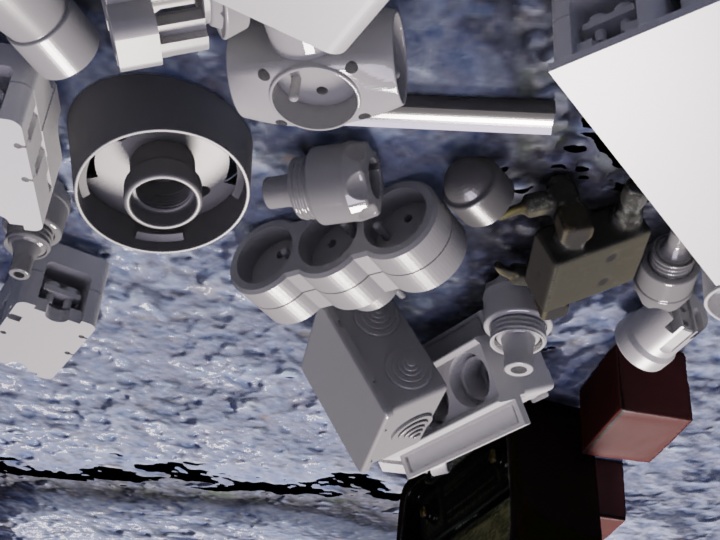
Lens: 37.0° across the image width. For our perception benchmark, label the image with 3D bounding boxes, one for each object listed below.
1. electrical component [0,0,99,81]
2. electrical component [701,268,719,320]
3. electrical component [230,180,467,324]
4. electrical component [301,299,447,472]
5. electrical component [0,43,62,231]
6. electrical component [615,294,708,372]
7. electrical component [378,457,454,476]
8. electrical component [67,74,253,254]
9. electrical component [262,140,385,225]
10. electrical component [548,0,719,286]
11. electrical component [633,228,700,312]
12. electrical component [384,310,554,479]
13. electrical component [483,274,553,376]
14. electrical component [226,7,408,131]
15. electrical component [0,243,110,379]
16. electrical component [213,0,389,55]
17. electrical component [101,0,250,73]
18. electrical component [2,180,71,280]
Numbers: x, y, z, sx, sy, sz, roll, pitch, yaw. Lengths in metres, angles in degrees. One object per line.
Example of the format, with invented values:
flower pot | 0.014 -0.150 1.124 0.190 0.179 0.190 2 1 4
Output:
electrical component | -0.148 -0.117 0.486 0.044 0.044 0.065 -7 150 17
electrical component | 0.244 -0.003 0.611 0.099 0.064 0.099 9 159 3
electrical component | 0.000 0.000 0.632 0.138 0.052 0.073 -15 142 27
electrical component | 0.008 0.069 0.698 0.048 0.099 0.099 -20 153 -24
electrical component | -0.184 -0.070 0.546 0.050 0.055 0.089 7 146 -4
electrical component | 0.190 0.036 0.677 0.040 0.040 0.046 18 139 -19
electrical component | 0.044 0.134 0.837 0.055 0.048 0.066 3 147 16
electrical component | -0.106 -0.057 0.571 0.099 0.064 0.099 -6 139 -5
electrical component | -0.021 -0.045 0.576 0.062 0.043 0.043 -7 145 19
electrical component | 0.176 -0.076 0.490 0.105 0.060 0.186 -19 140 31
electrical component | 0.179 -0.005 0.621 0.035 0.035 0.061 2 144 4
electrical component | 0.068 0.085 0.737 0.063 0.078 0.121 -5 159 -41
electrical component | 0.098 0.034 0.664 0.043 0.062 0.043 3 147 2
electrical component | -0.022 -0.105 0.484 0.077 0.044 0.079 -3 145 11
electrical component | -0.201 0.022 0.688 0.050 0.055 0.089 22 143 -24
electrical component | -0.035 -0.143 0.399 0.113 0.078 0.057 21 146 -23
electrical component | -0.079 -0.121 0.445 0.057 0.078 0.058 -13 149 -12
electrical component | -0.187 -0.023 0.612 0.035 0.061 0.035 3 147 2
